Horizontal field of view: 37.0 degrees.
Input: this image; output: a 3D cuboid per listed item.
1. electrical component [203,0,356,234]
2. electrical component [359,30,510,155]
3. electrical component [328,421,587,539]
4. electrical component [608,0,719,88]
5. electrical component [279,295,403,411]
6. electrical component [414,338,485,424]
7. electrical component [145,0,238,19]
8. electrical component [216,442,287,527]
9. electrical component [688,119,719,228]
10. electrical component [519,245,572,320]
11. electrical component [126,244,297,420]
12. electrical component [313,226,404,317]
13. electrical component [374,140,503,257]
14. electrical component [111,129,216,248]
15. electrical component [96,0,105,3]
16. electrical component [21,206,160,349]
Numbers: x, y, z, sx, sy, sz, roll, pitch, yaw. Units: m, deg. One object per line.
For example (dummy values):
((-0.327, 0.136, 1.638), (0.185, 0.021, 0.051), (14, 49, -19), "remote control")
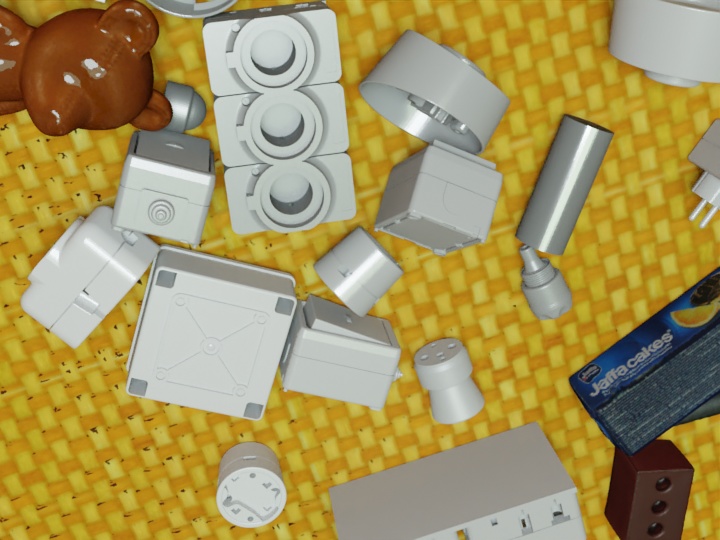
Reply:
((-0.057, -0.108, 0.764), (0.089, 0.061, 0.150), (-8, 111, -5), "electrical component")
((0.054, -0.122, 0.759), (0.099, 0.099, 0.064), (33, 96, -18), "electrical component")
((0.077, 0.201, 0.875), (0.186, 0.105, 0.060), (-17, 112, -1), "electrical component")
((0.229, -0.164, 0.763), (0.108, 0.108, 0.060), (4, 115, -10), "electrical component")
((-0.010, 0.063, 0.835), (0.096, 0.061, 0.061), (13, 108, -13), "electrical component")
((0.071, 0.089, 0.865), (0.045, 0.045, 0.055), (-21, 111, 0), "electrical component")
((-0.113, -0.223, 0.725), (0.099, 0.064, 0.099), (-1, 123, -2), "electrical component")
((-0.089, 0.172, 0.871), (0.055, 0.047, 0.055), (-3, 111, -7), "electrical component")
((0.281, -0.066, 0.827), (0.047, 0.065, 0.076), (30, 104, -17), "electrical component")
((0.143, 0.008, 0.851), (0.035, 0.035, 0.061), (-28, 109, 2), "electrical component")
((-0.113, 0.048, 0.817), (0.109, 0.056, 0.108), (14, 108, -13), "electrical component")
((0.000, 0.000, 0.817), (0.047, 0.055, 0.055), (-44, 110, 5), "electrical component")
((0.055, -0.052, 0.793), (0.062, 0.096, 0.061), (20, 78, -15), "electrical component")
((-0.136, -0.060, 0.752), (0.062, 0.096, 0.061), (13, 107, -13), "electrical component")
((-0.204, -0.206, 0.705), (0.081, 0.063, 0.042), (13, 107, -12), "electrical component")
((-0.198, 0.002, 0.777), (0.059, 0.053, 0.095), (40, 117, -12), "electrical component")
